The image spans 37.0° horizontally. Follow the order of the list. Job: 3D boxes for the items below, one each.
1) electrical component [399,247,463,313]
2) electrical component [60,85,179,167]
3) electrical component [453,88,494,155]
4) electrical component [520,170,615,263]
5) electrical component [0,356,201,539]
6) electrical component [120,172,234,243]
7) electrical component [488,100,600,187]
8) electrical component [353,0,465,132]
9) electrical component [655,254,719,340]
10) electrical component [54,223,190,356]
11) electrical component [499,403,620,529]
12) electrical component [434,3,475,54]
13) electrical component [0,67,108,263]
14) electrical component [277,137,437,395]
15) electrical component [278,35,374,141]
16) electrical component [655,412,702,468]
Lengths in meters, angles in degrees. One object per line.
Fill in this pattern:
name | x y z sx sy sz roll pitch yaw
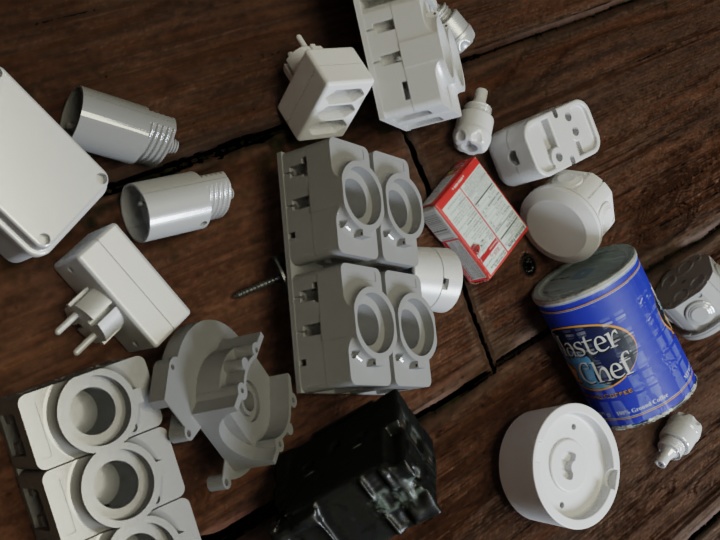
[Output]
electrical component | 0.051 0.007 0.902 0.047 0.055 0.055 6 79 -31
electrical component | -0.168 -0.099 0.768 0.081 0.043 0.043 15 74 -33
electrical component | 0.105 -0.137 0.978 0.035 0.035 0.061 27 64 -29
electrical component | 0.194 -0.051 1.000 0.051 0.080 0.080 -43 107 -38
electrical component | -0.170 0.142 0.713 0.089 0.062 0.150 -19 93 -36
electrical component | -0.129 -0.049 0.788 0.081 0.043 0.043 -16 92 -37
electrical component | 0.169 -0.117 1.004 0.095 0.059 0.053 -27 98 -36
electrical component | 0.037 -0.217 0.892 0.105 0.060 0.186 -10 87 -76
electrical component | 0.345 0.027 1.095 0.051 0.080 0.080 42 61 -17
electrical component | -0.176 0.025 0.738 0.083 0.047 0.075 52 57 -17
electrical component | 0.171 0.173 0.955 0.108 0.060 0.108 7 78 -35
electrical component | 0.074 -0.224 0.970 0.061 0.035 0.035 47 59 -18
electrical component | -0.233 -0.069 0.707 0.113 0.057 0.078 47 59 -20
electrical component | 0.000 0.000 0.835 0.105 0.060 0.186 9 71 -52
electrical component | -0.037 -0.155 0.864 0.047 0.065 0.076 -12 60 -37
electrical component | 0.315 0.173 1.076 0.061 0.035 0.035 -45 108 -29
